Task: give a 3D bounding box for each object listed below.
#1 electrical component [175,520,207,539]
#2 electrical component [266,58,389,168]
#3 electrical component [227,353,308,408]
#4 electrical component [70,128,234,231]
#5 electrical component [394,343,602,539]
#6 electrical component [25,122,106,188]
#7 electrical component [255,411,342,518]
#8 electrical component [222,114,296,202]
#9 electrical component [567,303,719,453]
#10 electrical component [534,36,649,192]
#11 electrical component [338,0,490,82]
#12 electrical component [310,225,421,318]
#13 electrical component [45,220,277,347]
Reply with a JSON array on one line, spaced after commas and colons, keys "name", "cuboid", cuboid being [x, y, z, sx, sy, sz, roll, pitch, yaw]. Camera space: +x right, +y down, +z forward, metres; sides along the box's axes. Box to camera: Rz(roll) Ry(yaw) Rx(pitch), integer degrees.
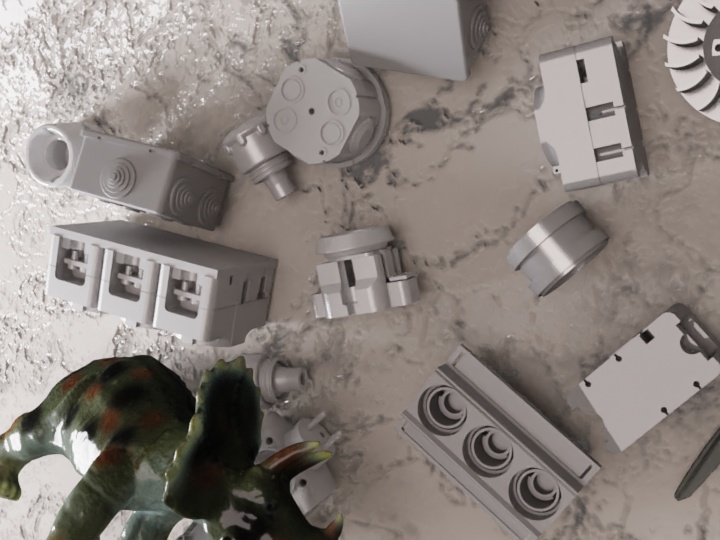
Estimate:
[{"name": "electrical component", "cuboid": [-0.089, 0.212, 0.818, 0.096, 0.061, 0.061, 14, 145, 44]}, {"name": "electrical component", "cuboid": [-0.024, -0.113, 0.775, 0.080, 0.051, 0.080, 3, 97, 24]}, {"name": "electrical component", "cuboid": [-0.071, 0.084, 0.822, 0.062, 0.043, 0.043, -5, 94, 23]}, {"name": "electrical component", "cuboid": [-0.158, -0.066, 0.816, 0.100, 0.100, 0.048, 16, 89, 22]}, {"name": "electrical component", "cuboid": [0.096, 0.118, 0.738, 0.121, 0.063, 0.078, 41, 110, 15]}, {"name": "electrical component", "cuboid": [-0.238, -0.094, 0.876, 0.055, 0.047, 0.055, 3, 97, 24]}, {"name": "electrical component", "cuboid": [-0.046, 0.139, 0.816, 0.079, 0.044, 0.077, -45, 77, 21]}, {"name": "electrical component", "cuboid": [-0.070, -0.082, 0.804, 0.048, 0.048, 0.062, -28, 94, 24]}, {"name": "electrical component", "cuboid": [0.187, 0.068, 0.696, 0.089, 0.056, 0.050, -45, 77, 22]}, {"name": "electrical component", "cuboid": [0.148, -0.099, 0.698, 0.056, 0.050, 0.089, -11, 91, 25]}, {"name": "electrical component", "cuboid": [0.036, -0.180, 0.720, 0.100, 0.048, 0.099, 13, 144, 23]}, {"name": "electrical component", "cuboid": [0.000, 0.000, 0.773, 0.078, 0.058, 0.057, -9, 95, 25]}, {"name": "electrical component", "cuboid": [-0.153, 0.009, 0.825, 0.150, 0.089, 0.061, 14, 101, 23]}]
